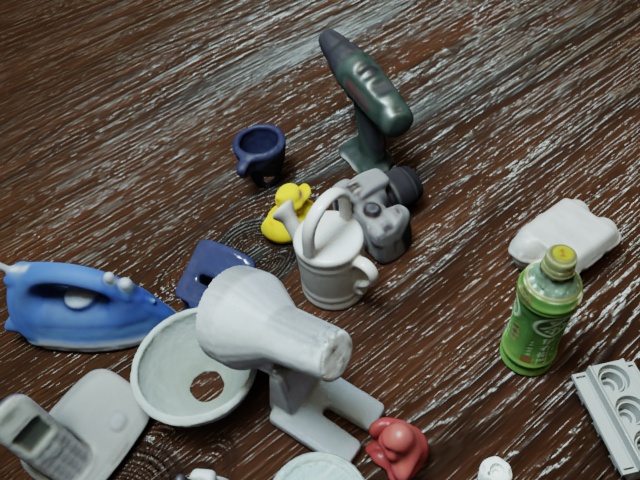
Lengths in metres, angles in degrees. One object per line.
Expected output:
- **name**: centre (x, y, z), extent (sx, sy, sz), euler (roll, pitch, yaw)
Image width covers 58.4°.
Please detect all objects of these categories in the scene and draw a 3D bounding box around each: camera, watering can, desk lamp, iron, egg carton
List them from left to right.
- **iron**: centre (-0.331, 0.078, 0.818), extent (0.258, 0.142, 0.118), euler (2, 51, 8)
- **desk lamp**: centre (-0.030, 0.143, 0.681), extent (0.202, 0.214, 0.118), euler (25, 58, 25)
- **watering can**: centre (0.006, 0.004, 0.803), extent (0.172, 0.194, 0.101), euler (12, 53, 16)
- **camera**: centre (0.104, -0.060, 0.905), extent (0.137, 0.101, 0.142), euler (-30, 54, -17)
- **egg carton**: centre (0.358, 0.004, 0.842), extent (0.150, 0.069, 0.107), euler (-33, 54, -19)

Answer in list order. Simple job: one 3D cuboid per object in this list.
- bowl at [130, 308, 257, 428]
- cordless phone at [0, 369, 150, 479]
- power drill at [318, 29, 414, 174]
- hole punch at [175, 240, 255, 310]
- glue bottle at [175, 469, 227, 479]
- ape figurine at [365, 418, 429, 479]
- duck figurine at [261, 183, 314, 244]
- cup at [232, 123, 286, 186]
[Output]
- **bowl**: centre (-0.158, 0.177, 0.759), extent (0.167, 0.075, 0.167), euler (-3, 51, 4)
- **cordless phone**: centre (-0.294, 0.210, 0.677), extent (0.094, 0.185, 0.148), euler (19, 56, 21)
- **power drill**: centre (0.071, -0.219, 0.969), extent (0.076, 0.209, 0.229), euler (-28, 53, -16)
- **hole punch**: centre (-0.149, 0.067, 0.837), extent (0.108, 0.091, 0.101), euler (21, 56, 22)
- **glue bottle**: centre (-0.124, 0.280, 0.607), extent (0.037, 0.173, 0.078), euler (0, 51, 8)
- **ape figurine**: centre (0.090, 0.239, 0.667), extent (0.076, 0.092, 0.077), euler (-6, 50, 3)
- **duck figurine**: centre (-0.052, -0.050, 0.925), extent (0.105, 0.086, 0.077), euler (-36, 55, -21)
- **cup**: centre (-0.104, -0.130, 0.991), extent (0.091, 0.095, 0.118), euler (15, 54, 18)
